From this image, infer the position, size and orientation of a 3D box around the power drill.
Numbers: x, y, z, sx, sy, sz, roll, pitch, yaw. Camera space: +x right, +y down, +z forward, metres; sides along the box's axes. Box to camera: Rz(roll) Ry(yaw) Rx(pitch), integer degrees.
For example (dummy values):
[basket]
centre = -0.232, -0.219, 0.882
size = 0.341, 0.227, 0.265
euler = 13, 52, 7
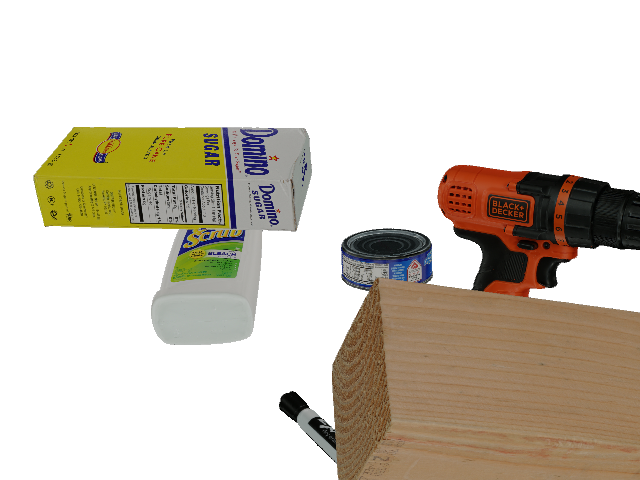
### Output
[power drill]
centre = 0.173, 0.040, 0.814
size = 0.185, 0.188, 0.057
euler = 13, 17, 34

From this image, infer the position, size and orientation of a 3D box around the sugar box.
[sugar box]
centre = -0.098, -0.045, 0.741
size = 0.176, 0.048, 0.093
euler = -2, 28, 7

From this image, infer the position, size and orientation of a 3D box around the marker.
[marker]
centre = 0.006, 0.153, 0.820
size = 0.020, 0.020, 0.121
euler = 0, 25, -40

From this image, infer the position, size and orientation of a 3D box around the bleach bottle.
[bleach bottle]
centre = -0.113, 0.003, 1.123
size = 0.102, 0.068, 0.251
euler = -2, 37, 1

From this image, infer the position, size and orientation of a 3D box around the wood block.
[wood block]
centre = 0.118, 0.093, 0.580
size = 0.206, 0.091, 0.090
euler = 8, -41, -13

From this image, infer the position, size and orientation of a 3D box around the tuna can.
[tuna can]
centre = 0.062, 0.017, 0.993
size = 0.086, 0.034, 0.086
euler = -3, 19, 1
